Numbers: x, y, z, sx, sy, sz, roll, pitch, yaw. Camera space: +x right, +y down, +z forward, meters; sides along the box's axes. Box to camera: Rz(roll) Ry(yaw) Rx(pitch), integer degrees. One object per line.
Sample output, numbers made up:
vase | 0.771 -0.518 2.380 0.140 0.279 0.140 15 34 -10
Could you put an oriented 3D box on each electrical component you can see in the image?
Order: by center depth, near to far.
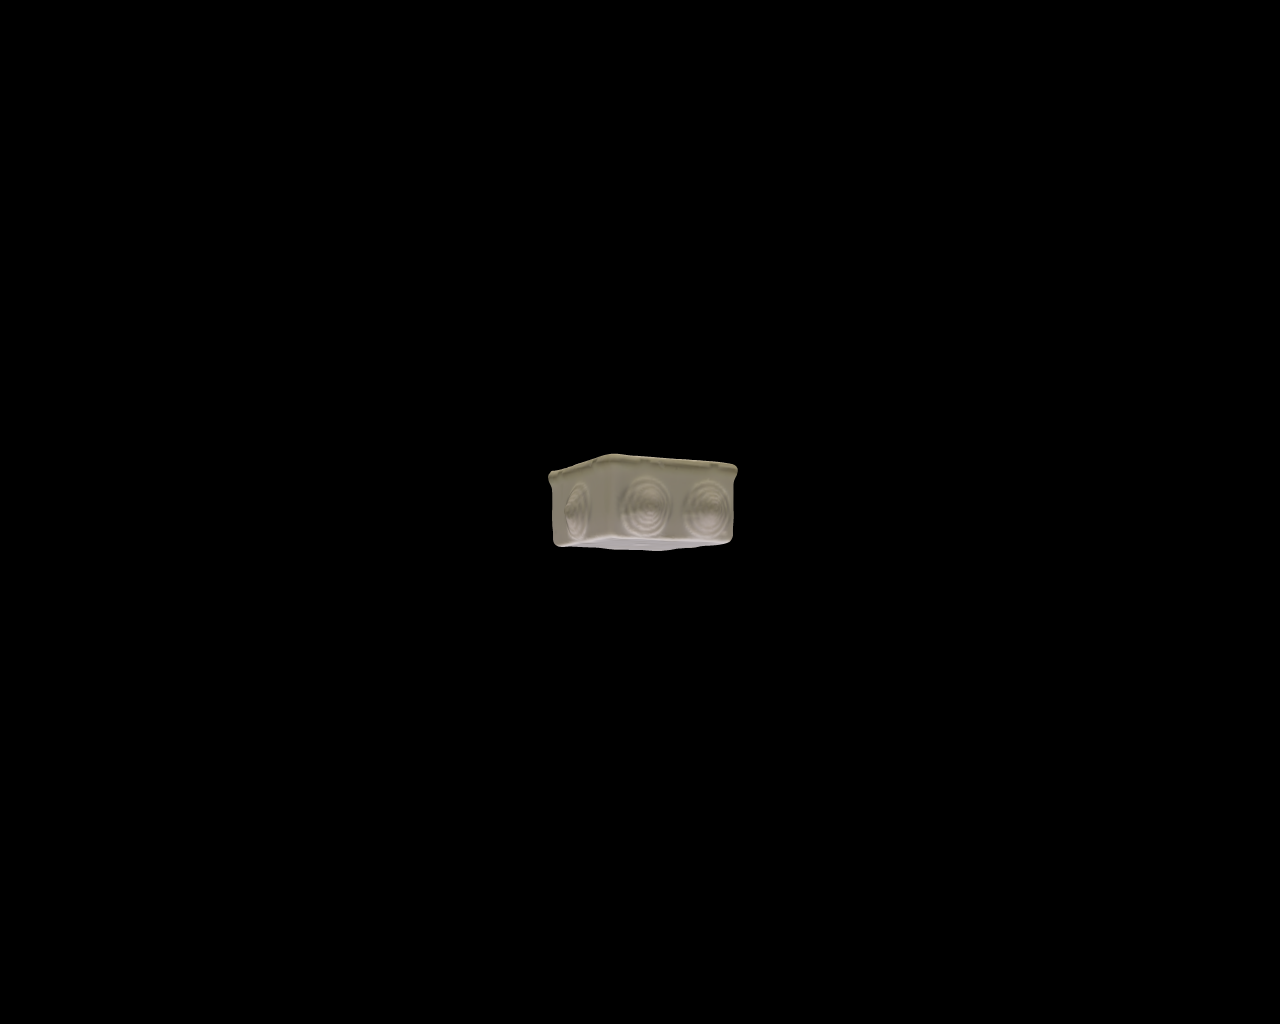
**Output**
electrical component | 0.001 -0.003 0.650 0.100 0.048 0.099 4 -7 -29
